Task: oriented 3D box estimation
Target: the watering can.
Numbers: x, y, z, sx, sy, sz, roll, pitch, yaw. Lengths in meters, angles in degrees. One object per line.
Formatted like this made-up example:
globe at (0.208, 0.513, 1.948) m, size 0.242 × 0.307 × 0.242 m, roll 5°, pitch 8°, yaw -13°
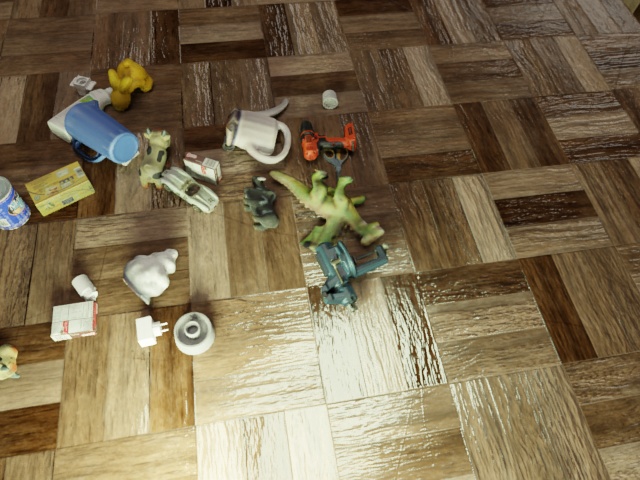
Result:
watering can at (-0.206, -0.395, 1.769) m, size 0.224 × 0.102 × 0.356 m, roll 13°, pitch 48°, yaw -15°

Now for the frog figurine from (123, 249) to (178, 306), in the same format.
frog figurine at (-0.467, 0.084, 1.454) m, size 0.161 × 0.120 × 0.139 m, roll -46°, pitch 52°, yaw -14°

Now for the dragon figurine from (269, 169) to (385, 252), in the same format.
dragon figurine at (0.005, -0.081, 1.603) m, size 0.411 × 0.120 × 0.247 m, roll 11°, pitch 66°, yaw 13°
